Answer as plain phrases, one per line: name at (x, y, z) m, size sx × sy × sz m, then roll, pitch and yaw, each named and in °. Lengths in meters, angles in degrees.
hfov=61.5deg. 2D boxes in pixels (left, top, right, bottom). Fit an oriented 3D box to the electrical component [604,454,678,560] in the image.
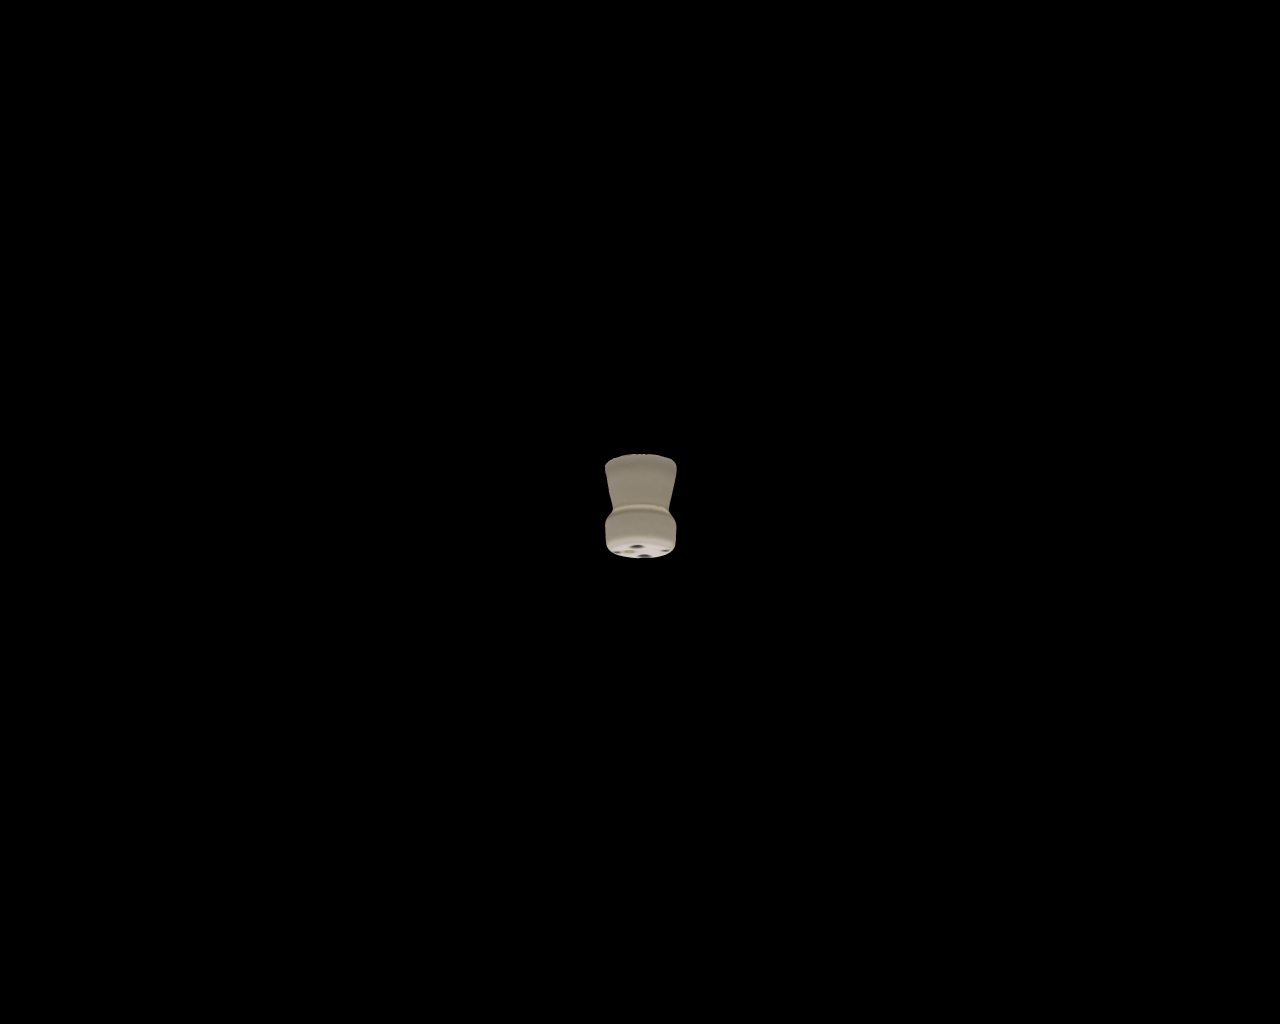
electrical component at (0.001, -0.003, 0.650) m, size 0.045 × 0.055 × 0.045 m, roll 0°, pitch -16°, yaw 0°
